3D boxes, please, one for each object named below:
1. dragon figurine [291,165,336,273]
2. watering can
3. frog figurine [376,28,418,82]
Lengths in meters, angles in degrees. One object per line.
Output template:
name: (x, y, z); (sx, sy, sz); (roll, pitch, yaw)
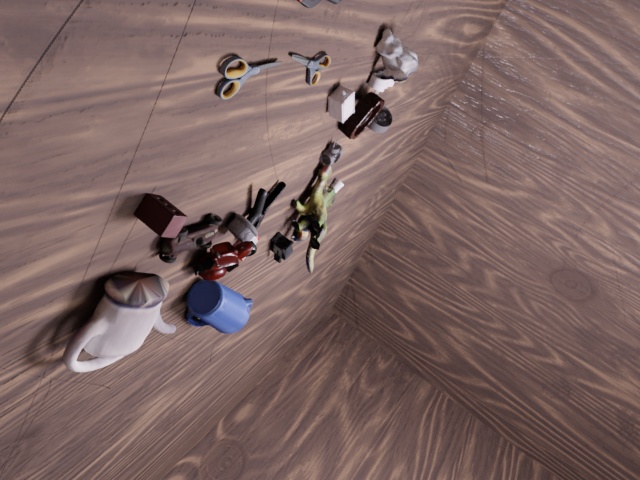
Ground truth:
dragon figurine: (0.006, -0.093, 1.846); (0.248, 0.123, 0.400); (-51, 153, -40)
watering can: (-0.399, 0.167, 1.124); (0.222, 0.105, 0.349); (-60, 165, 16)
frog figurine: (0.231, -0.573, 1.570); (0.123, 0.140, 0.156); (-19, 125, -3)
